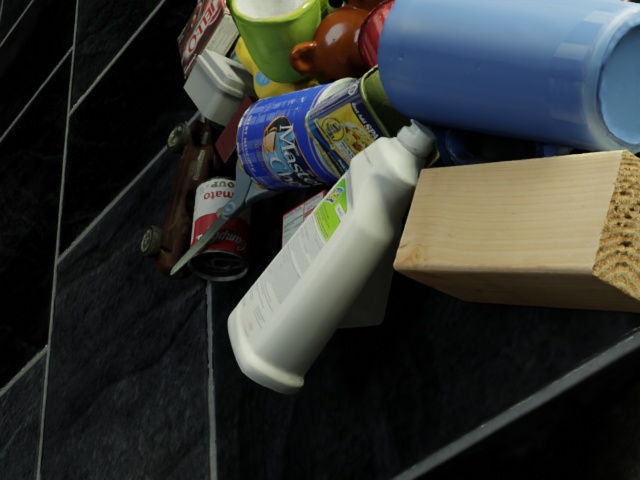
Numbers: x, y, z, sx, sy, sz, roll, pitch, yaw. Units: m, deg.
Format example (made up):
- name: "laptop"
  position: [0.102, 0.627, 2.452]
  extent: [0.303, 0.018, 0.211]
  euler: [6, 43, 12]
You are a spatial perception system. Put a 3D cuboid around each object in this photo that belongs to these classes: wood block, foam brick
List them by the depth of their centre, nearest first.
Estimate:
- name: "wood block"
  position: [0.162, -0.003, 0.797]
  extent: [0.206, 0.090, 0.091]
  euler: [-1, 69, 56]
- name: "foam brick"
  position: [-0.078, -0.121, 1.255]
  extent: [0.078, 0.052, 0.051]
  euler: [-55, 34, 18]

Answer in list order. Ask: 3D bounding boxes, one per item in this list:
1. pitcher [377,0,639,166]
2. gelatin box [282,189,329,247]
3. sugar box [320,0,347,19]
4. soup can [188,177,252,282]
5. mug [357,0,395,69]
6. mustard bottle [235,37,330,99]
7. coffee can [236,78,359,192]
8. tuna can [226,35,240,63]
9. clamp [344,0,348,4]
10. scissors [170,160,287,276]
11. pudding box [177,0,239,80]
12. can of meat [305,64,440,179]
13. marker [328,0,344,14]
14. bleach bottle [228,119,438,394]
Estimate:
- name: "pitcher"
  position: [0.166, -0.129, 0.853]
  extent: [0.145, 0.149, 0.243]
  euler: [-54, 34, -8]
- name: "gelatin box"
  position: [-0.007, 0.001, 1.096]
  extent: [0.073, 0.030, 0.089]
  euler: [-32, 46, 44]
- name: "sugar box"
  position: [0.006, -0.310, 1.225]
  extent: [0.094, 0.048, 0.176]
  euler: [-27, 33, 38]
- name: "soup can"
  position: [-0.113, -0.012, 1.222]
  extent: [0.069, 0.068, 0.102]
  euler: [-32, 45, 42]
- name: "mug"
  position: [0.100, -0.176, 1.004]
  extent: [0.117, 0.093, 0.081]
  euler: [-22, 43, 5]
- name: "mustard bottle"
  position: [-0.035, -0.200, 1.234]
  extent: [0.096, 0.058, 0.192]
  euler: [-37, 39, 9]
- name: "coffee can"
  position: [-0.006, -0.104, 1.088]
  extent: [0.141, 0.102, 0.103]
  euler: [-2, 68, 53]
- name: "tuna can"
  position: [-0.116, -0.249, 1.409]
  extent: [0.086, 0.033, 0.086]
  euler: [-34, 44, 41]
- name: "clamp"
  position: [0.055, -0.311, 1.126]
  extent: [0.120, 0.171, 0.039]
  euler: [-29, 29, -10]
- name: "scissors"
  position: [-0.102, -0.048, 1.189]
  extent: [0.201, 0.016, 0.096]
  euler: [-35, 49, -2]
- name: "pudding box"
  position: [-0.141, -0.271, 1.380]
  extent: [0.114, 0.039, 0.090]
  euler: [-54, 34, 33]
- name: "can of meat"
  position: [0.046, -0.096, 0.970]
  extent: [0.084, 0.102, 0.057]
  euler: [-24, 15, 45]
- name: "marker"
  position: [0.018, -0.229, 1.146]
  extent: [0.121, 0.020, 0.020]
  euler: [86, 178, -51]
- name: "bleach bottle"
  position: [0.017, 0.008, 0.915]
  extent: [0.251, 0.068, 0.102]
  euler: [-53, 30, 18]
